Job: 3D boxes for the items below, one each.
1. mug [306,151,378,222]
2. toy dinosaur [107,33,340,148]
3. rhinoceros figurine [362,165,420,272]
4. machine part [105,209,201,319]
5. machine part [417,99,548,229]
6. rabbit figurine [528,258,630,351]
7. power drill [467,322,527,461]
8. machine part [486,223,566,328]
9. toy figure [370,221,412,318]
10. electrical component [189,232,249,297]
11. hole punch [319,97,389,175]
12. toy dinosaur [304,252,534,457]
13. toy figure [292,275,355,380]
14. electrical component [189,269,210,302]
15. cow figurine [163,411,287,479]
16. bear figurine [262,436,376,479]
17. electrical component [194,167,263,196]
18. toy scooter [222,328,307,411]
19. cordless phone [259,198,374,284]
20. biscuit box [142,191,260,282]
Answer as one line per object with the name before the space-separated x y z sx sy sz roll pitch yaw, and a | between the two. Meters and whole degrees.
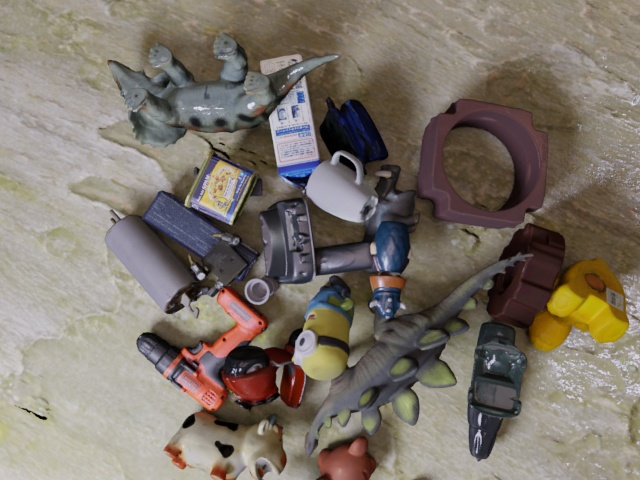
mug | 0.046 -0.085 0.880 0.107 0.081 0.109 36 122 29
toy dinosaur | -0.164 -0.226 0.866 0.405 0.192 0.131 3 81 8
rhinoceros figurine | 0.115 -0.035 0.934 0.112 0.073 0.190 14 89 11
machine part | -0.280 0.040 0.900 0.079 0.079 0.243 -45 76 -3
machine part | 0.275 -0.126 0.919 0.201 0.087 0.201 8 81 -8
rabbit figurine | 0.405 0.110 0.896 0.122 0.173 0.162 21 42 -1
power drill | 0.275 0.241 0.852 0.086 0.207 0.232 8 76 22
machine part | 0.331 0.059 0.881 0.056 0.179 0.179 20 87 4
toy figure | 0.112 0.048 0.858 0.064 0.057 0.154 4 82 22
electrical component | -0.163 0.034 0.875 0.102 0.045 0.078 -39 87 -2
hole punch | 0.067 -0.178 0.920 0.092 0.116 0.142 -25 88 -10
toy dinosaur | 0.134 0.175 0.848 0.105 0.199 0.471 39 93 -24
toy figure | 0.015 0.141 0.875 0.089 0.180 0.082 14 131 9
electrical component | -0.241 0.080 0.942 0.094 0.021 0.063 -11 87 1
cow figurine | -0.143 0.336 0.882 0.195 0.085 0.127 11 53 23
bear figurine | -0.005 0.401 0.891 0.132 0.120 0.196 22 58 36
electrical component | -0.159 -0.092 0.940 0.119 0.048 0.074 -4 87 -2
toy scooter | -0.077 0.232 0.895 0.184 0.075 0.135 -12 108 -36
cordless phone | -0.002 -0.003 0.902 0.184 0.088 0.146 -8 86 10
biscuit box | -0.204 -0.007 0.929 0.203 0.059 0.063 34 88 0
